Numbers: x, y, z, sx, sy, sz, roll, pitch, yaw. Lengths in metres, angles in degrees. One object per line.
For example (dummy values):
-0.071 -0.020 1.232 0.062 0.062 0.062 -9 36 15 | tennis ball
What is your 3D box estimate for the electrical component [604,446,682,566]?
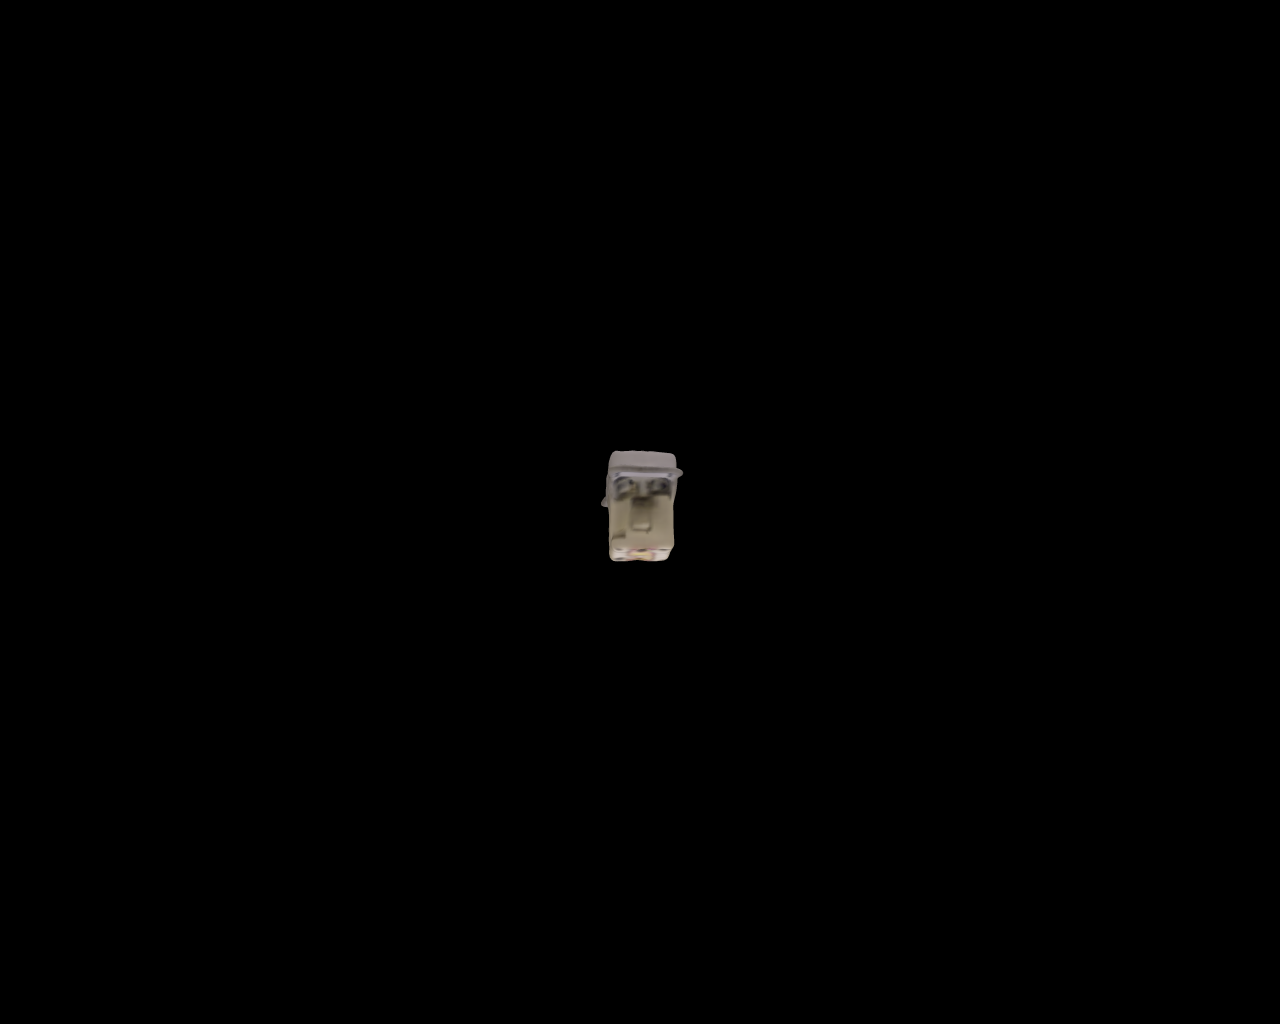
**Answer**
0.001 -0.003 0.650 0.042 0.064 0.081 1 -15 -3 | electrical component
